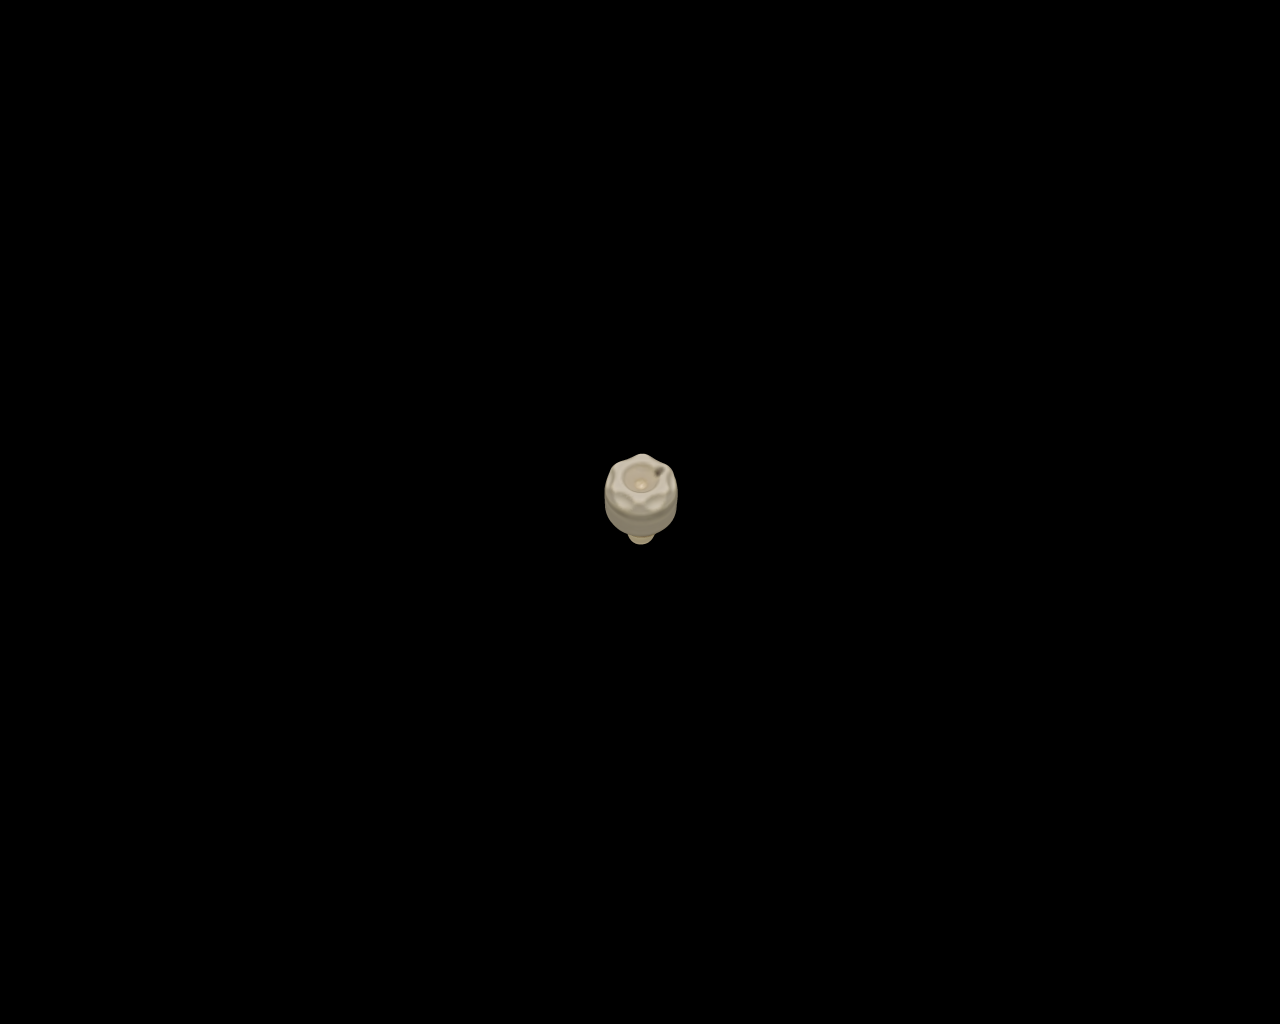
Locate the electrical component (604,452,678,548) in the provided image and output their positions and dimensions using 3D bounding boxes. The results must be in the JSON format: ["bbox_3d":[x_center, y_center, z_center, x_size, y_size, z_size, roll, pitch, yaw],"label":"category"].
[{"bbox_3d":[0.001,-0.003,0.650,0.043,0.043,0.062,0,-37,0],"label":"electrical component"}]
